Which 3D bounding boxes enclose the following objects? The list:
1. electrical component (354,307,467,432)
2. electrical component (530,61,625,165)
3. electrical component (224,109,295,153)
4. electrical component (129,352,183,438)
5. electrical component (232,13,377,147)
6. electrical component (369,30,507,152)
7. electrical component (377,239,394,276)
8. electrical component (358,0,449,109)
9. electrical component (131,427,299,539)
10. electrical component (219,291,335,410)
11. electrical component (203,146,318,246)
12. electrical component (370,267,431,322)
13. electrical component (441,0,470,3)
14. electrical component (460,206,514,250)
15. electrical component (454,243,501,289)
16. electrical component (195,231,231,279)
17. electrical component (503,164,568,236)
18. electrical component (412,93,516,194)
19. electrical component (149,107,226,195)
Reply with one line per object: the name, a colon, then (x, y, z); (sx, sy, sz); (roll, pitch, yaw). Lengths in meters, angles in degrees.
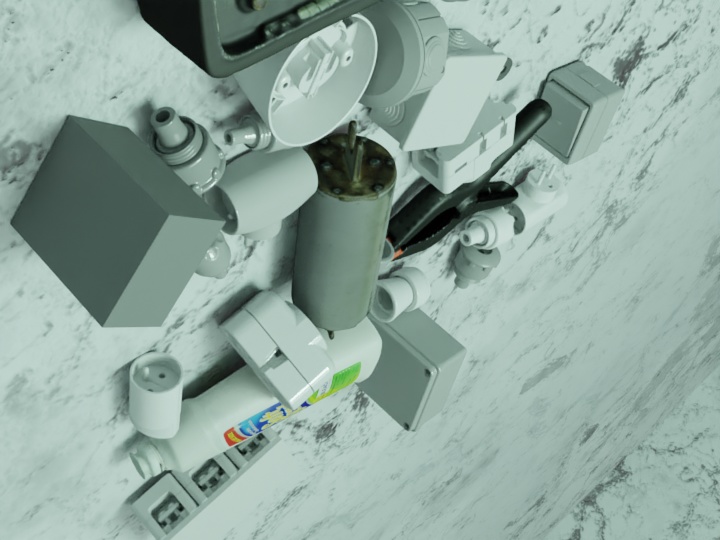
electrical component: (0.046, 0.097, 1.146); (0.056, 0.109, 0.108); (-29, 149, -38)
electrical component: (0.216, -0.155, 1.103); (0.061, 0.062, 0.096); (-26, 147, -37)
electrical component: (-0.070, -0.100, 0.773); (0.061, 0.035, 0.035); (-20, 143, -39)
electrical component: (-0.172, 0.111, 0.903); (0.043, 0.043, 0.081); (-29, 149, -34)
electrical component: (-0.036, -0.140, 0.728); (0.099, 0.064, 0.099); (-38, 165, -12)
electrical component: (0.063, -0.151, 0.889); (0.100, 0.048, 0.099); (-15, 139, -48)
electrical component: (0.000, 0.000, 1.016); (0.044, 0.044, 0.065); (-19, 147, -44)
electrical component: (0.022, -0.160, 0.780); (0.051, 0.080, 0.080); (-25, 147, -49)
electrical component: (-0.144, 0.211, 1.067); (0.150, 0.062, 0.089); (-41, 154, -13)
electrical component: (-0.069, 0.067, 0.938); (0.059, 0.095, 0.054); (-41, -170, -14)
electrical component: (-0.077, -0.049, 0.824); (0.077, 0.043, 0.079); (-30, 150, -32)
electrical component: (0.039, 0.024, 1.104); (0.055, 0.045, 0.045); (-24, 146, -40)
electrical component: (0.080, -0.224, 0.830); (0.061, 0.035, 0.035); (-17, 141, -50)
electrical component: (0.134, -0.042, 1.157); (0.062, 0.043, 0.043); (-22, 145, -39)
electrical component: (0.125, -0.005, 1.197); (0.048, 0.048, 0.062); (-24, 152, -40)
electrical component: (-0.116, -0.010, 0.830); (0.035, 0.035, 0.061); (-42, 156, -10)
electrical component: (0.196, -0.084, 1.188); (0.077, 0.043, 0.079); (-30, 153, -36)
electrical component: (0.094, -0.118, 0.982); (0.089, 0.050, 0.055); (-38, 153, -19)
electrical component: (-0.120, -0.082, 0.713); (0.048, 0.048, 0.062); (-41, 147, -13)
